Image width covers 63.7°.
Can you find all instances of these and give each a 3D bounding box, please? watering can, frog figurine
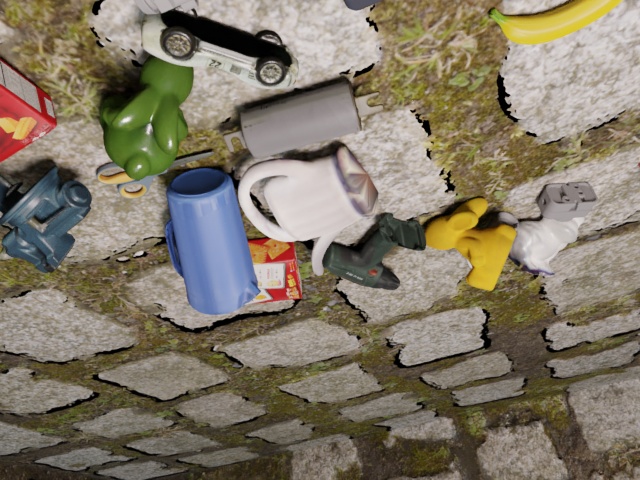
[{"bbox_3d":[0.003,-0.047,0.930,0.223,0.106,0.341,-20,143,17],"label":"watering can"},{"bbox_3d":[0.477,-0.010,1.102,0.137,0.124,0.158,17,102,-20],"label":"frog figurine"}]
